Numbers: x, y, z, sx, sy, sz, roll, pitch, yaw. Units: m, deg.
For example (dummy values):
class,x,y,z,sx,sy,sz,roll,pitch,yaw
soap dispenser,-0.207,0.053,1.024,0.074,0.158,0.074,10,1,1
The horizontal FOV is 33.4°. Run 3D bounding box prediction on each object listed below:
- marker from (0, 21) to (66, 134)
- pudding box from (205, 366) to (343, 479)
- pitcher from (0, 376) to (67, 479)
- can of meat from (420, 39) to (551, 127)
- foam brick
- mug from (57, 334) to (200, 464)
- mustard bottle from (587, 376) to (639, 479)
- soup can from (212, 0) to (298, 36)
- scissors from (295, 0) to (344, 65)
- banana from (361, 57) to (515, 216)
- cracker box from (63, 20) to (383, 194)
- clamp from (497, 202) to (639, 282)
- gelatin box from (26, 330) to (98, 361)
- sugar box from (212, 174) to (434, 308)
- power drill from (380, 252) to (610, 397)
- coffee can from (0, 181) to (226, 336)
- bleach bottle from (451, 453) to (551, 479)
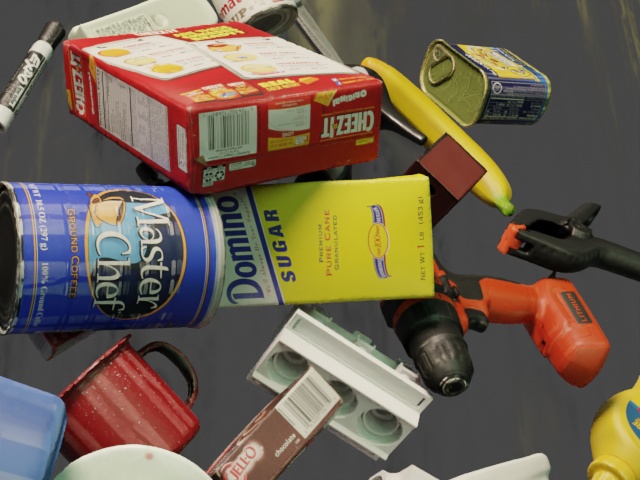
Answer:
class,x,y,z,sx,sy,sz,roll,pitch,yaw
marker,-0.237,-0.135,0.865,0.020,0.020,0.121,27,54,-10
pudding box,-0.043,0.150,0.753,0.039,0.090,0.113,47,52,2
pitcher,-0.278,0.108,0.623,0.242,0.145,0.149,18,57,-12
can of meat,0.159,-0.150,1.027,0.083,0.057,0.102,-2,33,-30
foam brick,0.099,-0.047,0.943,0.053,0.078,0.051,44,54,4
mug,-0.130,0.118,0.731,0.081,0.093,0.117,47,49,-1
mustard bottle,0.290,0.169,0.925,0.191,0.058,0.096,-32,81,-35
soup can,-0.070,-0.235,0.968,0.068,0.069,0.102,-20,79,-33
scissors,-0.023,-0.247,1.036,0.202,0.016,0.096,43,54,2
banana,0.115,-0.096,0.990,0.037,0.069,0.198,-45,79,0
cracker box,-0.080,-0.109,0.826,0.163,0.072,0.214,-14,28,-32
clamp,0.229,-0.004,0.981,0.171,0.039,0.120,10,24,-27
gelatin box,-0.193,0.032,0.784,0.073,0.030,0.089,-32,80,-36
sugar box,-0.005,0.001,0.802,0.176,0.048,0.093,-4,93,-2
power drill,0.141,0.069,0.876,0.187,0.057,0.184,14,32,-23
coffee can,-0.149,0.012,0.733,0.140,0.103,0.103,0,63,-28
bleach bottle,0.164,0.293,0.791,0.102,0.068,0.251,-8,69,-29
